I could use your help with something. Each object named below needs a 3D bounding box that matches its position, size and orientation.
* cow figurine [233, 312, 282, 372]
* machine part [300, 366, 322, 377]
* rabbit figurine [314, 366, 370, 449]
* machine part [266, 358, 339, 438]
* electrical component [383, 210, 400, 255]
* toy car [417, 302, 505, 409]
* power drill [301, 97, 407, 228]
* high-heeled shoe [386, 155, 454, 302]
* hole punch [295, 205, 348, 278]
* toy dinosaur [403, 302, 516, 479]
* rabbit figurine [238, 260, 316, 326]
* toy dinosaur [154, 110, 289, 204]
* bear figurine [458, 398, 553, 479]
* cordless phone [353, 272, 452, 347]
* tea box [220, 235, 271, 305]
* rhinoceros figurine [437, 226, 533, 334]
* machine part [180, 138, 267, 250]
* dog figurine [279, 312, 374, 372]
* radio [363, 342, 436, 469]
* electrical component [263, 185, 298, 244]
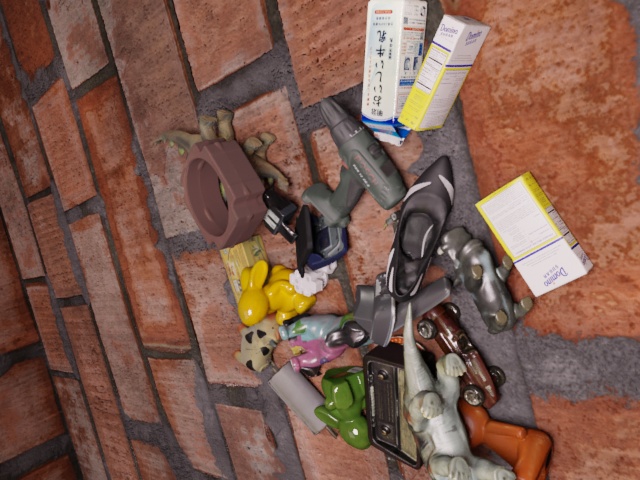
[{"bbox_3d":[-0.144,0.252,1.341,0.127,0.085,0.194,36,128,26],"label":"cow figurine"},{"bbox_3d":[-0.006,0.263,1.251,0.084,0.039,0.138,34,122,23],"label":"machine part"},{"bbox_3d":[0.055,0.372,1.171,0.159,0.121,0.170,-11,93,51],"label":"rabbit figurine"},{"bbox_3d":[-0.042,0.373,1.276,0.243,0.079,0.079,45,130,11],"label":"machine part"},{"bbox_3d":[0.162,-0.007,1.003,0.078,0.045,0.102,-2,102,44],"label":"electrical component"},{"bbox_3d":[0.255,0.200,0.954,0.202,0.089,0.053,56,137,15],"label":"toy car"},{"bbox_3d":[0.045,-0.130,1.020,0.232,0.086,0.207,47,135,4],"label":"power drill"},{"bbox_3d":[0.166,-0.020,0.902,0.086,0.145,0.248,15,104,12],"label":"high-heeled shoe"},{"bbox_3d":[-0.002,-0.003,1.116,0.115,0.092,0.142,123,143,-59],"label":"hole punch"},{"bbox_3d":[0.198,0.321,0.910,0.192,0.131,0.405,123,139,-59],"label":"toy dinosaur"},{"bbox_3d":[-0.116,0.125,1.213,0.122,0.173,0.162,-24,91,48],"label":"rabbit figurine"},{"bbox_3d":[-0.243,-0.199,1.269,0.472,0.105,0.198,32,123,30],"label":"toy dinosaur"},{"bbox_3d":[0.297,0.357,0.943,0.196,0.132,0.120,14,140,33],"label":"bear figurine"},{"bbox_3d":[0.158,0.100,1.000,0.184,0.147,0.088,-35,110,24],"label":"cordless phone"},{"bbox_3d":[-0.173,0.081,1.322,0.098,0.068,0.169,-13,93,44],"label":"tea box"},{"bbox_3d":[0.270,0.062,0.895,0.190,0.073,0.112,62,169,12],"label":"rhinoceros figurine"},{"bbox_3d":[-0.207,-0.098,1.147,0.201,0.087,0.201,58,143,15],"label":"machine part"},{"bbox_3d":[0.034,0.194,1.137,0.219,0.191,0.108,-17,89,2],"label":"dog figurine"},{"bbox_3d":[0.158,0.321,1.065,0.131,0.073,0.229,12,114,40],"label":"radio"},{"bbox_3d":[-0.084,-0.049,1.143,0.119,0.048,0.074,41,138,12],"label":"electrical component"}]
